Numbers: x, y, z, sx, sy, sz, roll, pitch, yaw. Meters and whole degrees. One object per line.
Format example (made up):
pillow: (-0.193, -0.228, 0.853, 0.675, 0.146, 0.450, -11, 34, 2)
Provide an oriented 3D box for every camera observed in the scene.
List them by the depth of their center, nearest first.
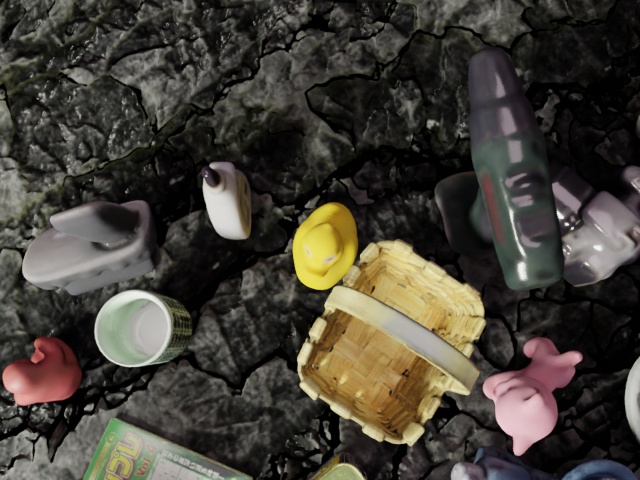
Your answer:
camera: (0.310, -0.040, 0.654, 0.143, 0.101, 0.136, -45, 82, -7)

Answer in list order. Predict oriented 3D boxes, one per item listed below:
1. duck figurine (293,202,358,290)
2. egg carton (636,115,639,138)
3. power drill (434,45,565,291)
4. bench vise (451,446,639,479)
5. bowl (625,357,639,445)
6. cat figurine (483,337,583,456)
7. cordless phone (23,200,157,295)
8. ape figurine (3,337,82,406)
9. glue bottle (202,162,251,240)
duck figurine: (0.006, 0.002, 0.658, 0.077, 0.086, 0.105, 19, 80, 4)
egg carton: (0.448, -0.104, 0.680, 0.107, 0.069, 0.150, -19, 80, -2)
power drill: (0.181, -0.057, 0.604, 0.075, 0.208, 0.229, -15, 80, -1)
bench vise: (0.234, 0.272, 0.538, 0.207, 0.220, 0.121, 0, 80, 1)
bowl: (0.405, 0.181, 0.626, 0.167, 0.075, 0.167, 0, 80, 1)
cat figurine: (0.229, 0.163, 0.610, 0.128, 0.118, 0.067, -43, 81, -6)
cordless phone: (-0.263, -0.004, 0.613, 0.147, 0.185, 0.094, -21, 80, -3)
ape figurine: (-0.313, 0.149, 0.633, 0.076, 0.092, 0.078, 37, 82, 7)
glue bottle: (-0.105, -0.051, 0.626, 0.037, 0.173, 0.078, -1, 79, 1)
